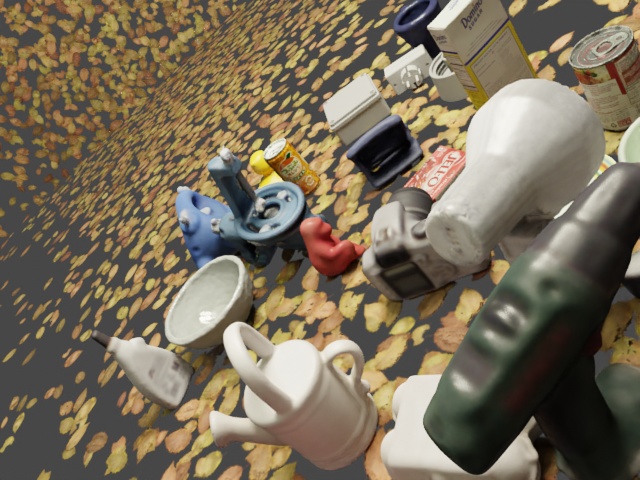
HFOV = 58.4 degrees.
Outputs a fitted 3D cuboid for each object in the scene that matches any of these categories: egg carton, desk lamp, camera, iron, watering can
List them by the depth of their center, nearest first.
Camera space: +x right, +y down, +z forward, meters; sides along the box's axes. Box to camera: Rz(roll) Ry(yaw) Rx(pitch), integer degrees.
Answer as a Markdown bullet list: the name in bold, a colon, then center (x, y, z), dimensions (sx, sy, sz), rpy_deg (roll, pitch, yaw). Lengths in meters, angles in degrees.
- **egg carton**: center (0.126, 0.176, 0.516), dimensions (0.150, 0.070, 0.107), rpy_deg (-14, 43, 39)
- **desk lamp**: center (0.187, -0.006, 0.521), dimensions (0.117, 0.214, 0.203), rpy_deg (2, 54, 49)
- **watering can**: center (-0.037, 0.161, 0.599), dimensions (0.173, 0.195, 0.100), rpy_deg (-50, 32, -10)
- **camera**: center (0.121, -0.015, 0.713), dimensions (0.143, 0.101, 0.137), rpy_deg (-24, 37, 29)
- **iron**: center (-0.227, -0.043, 1.100), dimensions (0.118, 0.142, 0.257), rpy_deg (-42, 32, 4)

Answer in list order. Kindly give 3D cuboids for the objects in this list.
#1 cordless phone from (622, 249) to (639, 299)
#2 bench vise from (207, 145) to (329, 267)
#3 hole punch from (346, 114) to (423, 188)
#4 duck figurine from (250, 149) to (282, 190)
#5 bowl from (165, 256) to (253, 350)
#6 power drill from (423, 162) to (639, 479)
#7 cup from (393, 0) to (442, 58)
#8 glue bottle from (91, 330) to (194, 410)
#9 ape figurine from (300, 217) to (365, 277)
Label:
- **cordless phone**: center (0.294, -0.030, 0.455), dimensions (0.147, 0.185, 0.094), rpy_deg (-36, 33, 13)
- **bench vise**: center (-0.119, -0.042, 0.902), dimensions (0.207, 0.220, 0.121), rpy_deg (-25, 37, 28)
- **hole punch**: center (0.092, -0.154, 0.915), dimensions (0.108, 0.091, 0.101), rpy_deg (-37, 33, 12)
- **duck figurine**: center (-0.103, -0.132, 1.115), dimensions (0.077, 0.086, 0.104), rpy_deg (-14, 43, 39)
- **bowl**: center (-0.162, 0.111, 0.912), dimensions (0.167, 0.075, 0.167), rpy_deg (-29, 35, 23)
- **power drill**: center (0.187, 0.087, 0.419), dimensions (0.230, 0.209, 0.075), rpy_deg (-47, 32, -5)
- **cup**: center (0.193, -0.394, 1.075), dimensions (0.091, 0.095, 0.117), rpy_deg (-38, 32, 9)
- **glue bottle**: center (-0.268, 0.183, 0.855), dimensions (0.037, 0.174, 0.078), rpy_deg (-16, 42, 37)
- **ape figurine**: center (0.008, 0.003, 0.828), dimensions (0.076, 0.092, 0.077), rpy_deg (-39, 32, 8)
